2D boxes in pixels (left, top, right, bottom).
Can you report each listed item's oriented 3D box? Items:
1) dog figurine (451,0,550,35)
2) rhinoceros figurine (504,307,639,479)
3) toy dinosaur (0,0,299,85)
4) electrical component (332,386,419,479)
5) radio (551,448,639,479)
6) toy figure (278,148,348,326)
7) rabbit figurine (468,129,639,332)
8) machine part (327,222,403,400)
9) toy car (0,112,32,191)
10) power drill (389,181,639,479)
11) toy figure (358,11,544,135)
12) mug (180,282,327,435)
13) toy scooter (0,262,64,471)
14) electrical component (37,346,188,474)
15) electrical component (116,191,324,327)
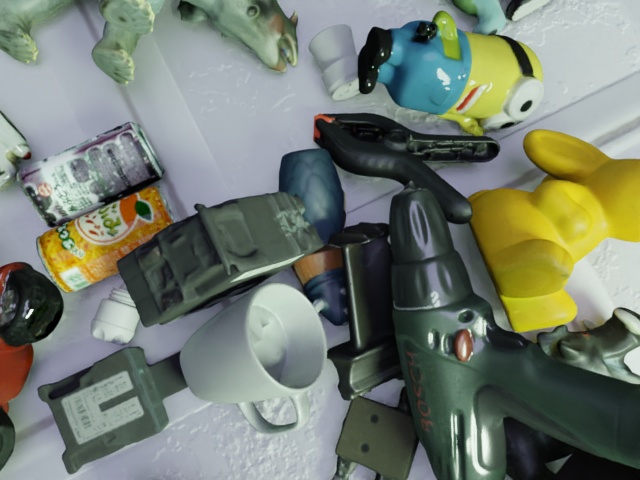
[{"bbox_3d":[0.144,-0.320,0.527,0.191,0.108,0.219,-36,83,-12],"label":"dog figurine"},{"bbox_3d":[0.219,0.135,0.471,0.190,0.073,0.112,-34,75,-10],"label":"rhinoceros figurine"},{"bbox_3d":[-0.209,-0.254,0.467,0.405,0.131,0.192,18,65,0],"label":"toy dinosaur"},{"bbox_3d":[0.058,0.172,0.454,0.078,0.045,0.102,8,74,23],"label":"electrical component"},{"bbox_3d":[0.246,0.257,0.401,0.131,0.073,0.229,-47,114,-10],"label":"radio"},{"bbox_3d":[0.001,-0.002,0.471,0.064,0.058,0.154,-10,87,-4],"label":"toy figure"},{"bbox_3d":[0.221,-0.017,0.463,0.173,0.121,0.162,-22,40,20],"label":"rabbit figurine"},{"bbox_3d":[0.040,0.055,0.435,0.084,0.039,0.138,-8,96,-30],"label":"machine part"},{"bbox_3d":[-0.330,-0.120,0.450,0.073,0.056,0.202,-43,87,-13],"label":"toy car"},{"bbox_3d":[0.139,0.073,0.360,0.086,0.208,0.231,-15,104,-52],"label":"power drill"},{"bbox_3d":[0.124,-0.155,0.490,0.180,0.082,0.089,8,82,-18],"label":"toy figure"},{"bbox_3d":[-0.054,0.098,0.422,0.081,0.107,0.109,-25,90,-53],"label":"mug"},{"bbox_3d":[-0.281,0.092,0.407,0.135,0.075,0.183,21,87,17],"label":"toy scooter"},{"bbox_3d":[-0.151,0.125,0.433,0.119,0.048,0.075,-20,83,-9],"label":"electrical component"},{"bbox_3d":[-0.083,0.016,0.417,0.134,0.115,0.058,-29,81,32],"label":"electrical component"}]
